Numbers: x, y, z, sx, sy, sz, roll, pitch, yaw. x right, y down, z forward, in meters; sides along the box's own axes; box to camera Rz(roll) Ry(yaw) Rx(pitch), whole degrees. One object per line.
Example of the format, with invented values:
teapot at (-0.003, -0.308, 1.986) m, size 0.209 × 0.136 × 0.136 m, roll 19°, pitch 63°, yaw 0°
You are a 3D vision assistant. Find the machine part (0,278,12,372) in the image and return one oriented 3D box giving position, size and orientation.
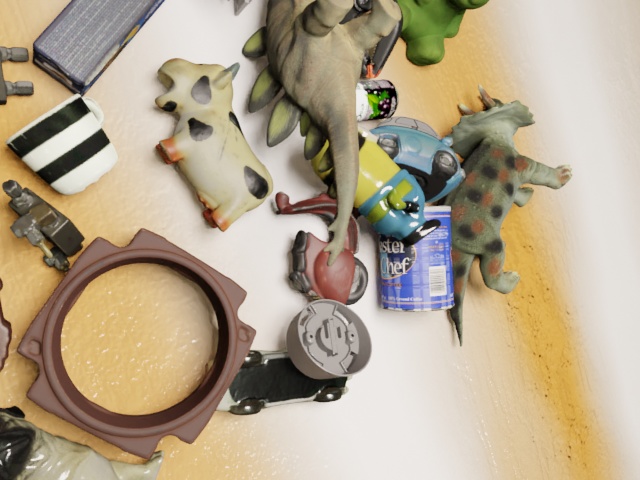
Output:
machine part at (-0.381, 0.077, 0.495) m, size 0.179 × 0.056 × 0.179 m, roll 1°, pitch 88°, yaw -28°

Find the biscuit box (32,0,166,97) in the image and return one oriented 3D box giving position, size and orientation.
biscuit box at (-0.223, -0.253, 0.587) m, size 0.062 × 0.059 × 0.202 m, roll 39°, pitch 72°, yaw -22°

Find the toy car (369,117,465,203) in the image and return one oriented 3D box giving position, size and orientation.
toy car at (0.119, -0.121, 0.765) m, size 0.161 × 0.109 × 0.103 m, roll 18°, pitch 58°, yaw -17°

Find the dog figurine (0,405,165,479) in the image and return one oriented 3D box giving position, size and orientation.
dog figurine at (-0.276, 0.271, 0.541) m, size 0.190 × 0.121 × 0.172 m, roll 19°, pitch 81°, yaw -11°

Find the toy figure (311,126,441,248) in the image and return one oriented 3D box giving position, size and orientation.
toy figure at (0.067, -0.067, 0.670) m, size 0.180 × 0.082 × 0.089 m, roll 51°, pitch 48°, yaw 1°

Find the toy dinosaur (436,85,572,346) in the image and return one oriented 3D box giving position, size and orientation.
toy dinosaur at (0.242, -0.053, 0.822) m, size 0.192 × 0.131 × 0.404 m, roll 28°, pitch 80°, yaw -13°

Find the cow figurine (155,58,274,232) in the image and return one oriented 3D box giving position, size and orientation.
cow figurine at (-0.124, -0.121, 0.628) m, size 0.127 × 0.085 × 0.194 m, roll -36°, pitch 104°, yaw -19°

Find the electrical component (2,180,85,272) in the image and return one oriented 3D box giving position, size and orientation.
electrical component at (-0.276, -0.009, 0.537) m, size 0.078 × 0.102 × 0.045 m, roll 35°, pitch 69°, yaw 3°

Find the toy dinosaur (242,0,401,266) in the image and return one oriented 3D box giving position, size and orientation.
toy dinosaur at (-0.004, -0.205, 0.610) m, size 0.105 × 0.198 × 0.471 m, roll 10°, pitch 52°, yaw -29°

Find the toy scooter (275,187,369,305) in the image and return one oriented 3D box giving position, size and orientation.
toy scooter at (-0.001, -0.002, 0.701) m, size 0.135 × 0.075 × 0.183 m, roll 10°, pitch 81°, yaw -29°

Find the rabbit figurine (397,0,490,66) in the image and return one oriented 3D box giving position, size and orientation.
rabbit figurine at (0.189, -0.343, 0.758) m, size 0.121 × 0.170 × 0.159 m, roll 42°, pitch 71°, yaw -24°

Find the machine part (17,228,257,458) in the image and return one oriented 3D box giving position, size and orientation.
machine part at (-0.185, 0.104, 0.566) m, size 0.201 × 0.087 × 0.201 m, roll 34°, pitch 74°, yaw -12°

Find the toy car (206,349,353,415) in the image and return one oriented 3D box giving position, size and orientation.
toy car at (-0.046, 0.174, 0.685) m, size 0.202 × 0.056 × 0.073 m, roll 1°, pitch 82°, yaw -31°

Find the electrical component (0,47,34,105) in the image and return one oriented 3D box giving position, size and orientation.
electrical component at (-0.342, -0.168, 0.539) m, size 0.094 × 0.021 × 0.063 m, roll -10°, pitch 94°, yaw -28°
